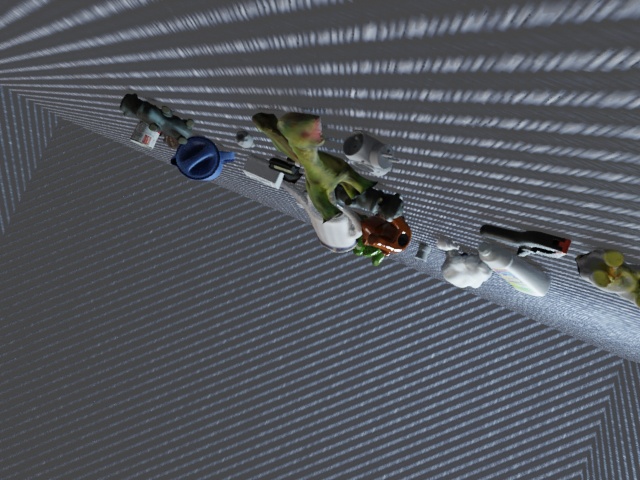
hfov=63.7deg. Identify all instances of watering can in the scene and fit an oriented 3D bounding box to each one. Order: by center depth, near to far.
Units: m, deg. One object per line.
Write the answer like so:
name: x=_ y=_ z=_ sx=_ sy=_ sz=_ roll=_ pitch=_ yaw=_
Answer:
watering can: x=0.005 y=-0.083 z=1.648 sx=0.351 sy=0.105 sz=0.219 roll=28 pitch=150 yaw=34

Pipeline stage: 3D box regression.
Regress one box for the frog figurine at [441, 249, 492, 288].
frog figurine: x=0.440 y=0.093 z=1.515 sx=0.135 sy=0.123 sz=0.161 roll=48 pitch=176 yaw=-29

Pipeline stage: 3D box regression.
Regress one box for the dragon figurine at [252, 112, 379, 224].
dragon figurine: x=-0.027 y=-0.149 z=0.951 sx=0.242 sy=0.123 sz=0.409 roll=48 pitch=173 yaw=-5
